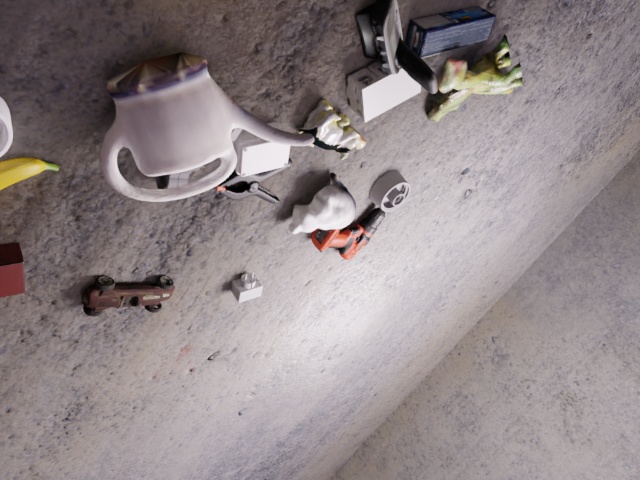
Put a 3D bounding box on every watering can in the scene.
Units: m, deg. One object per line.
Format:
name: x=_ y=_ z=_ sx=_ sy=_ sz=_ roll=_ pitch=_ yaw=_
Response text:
watering can: x=-0.188 y=-0.191 z=0.830 sx=0.349 sy=0.105 sz=0.220 roll=-22 pitch=120 yaw=-15

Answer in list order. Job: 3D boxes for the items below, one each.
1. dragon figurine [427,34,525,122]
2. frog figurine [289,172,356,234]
dragon figurine: x=0.368 y=-0.368 z=1.260 sx=0.241 sy=0.123 sz=0.409 roll=-26 pitch=168 yaw=17
frog figurine: x=0.004 y=-0.062 z=1.226 sx=0.161 sy=0.123 sz=0.135 roll=-41 pitch=168 yaw=-18
